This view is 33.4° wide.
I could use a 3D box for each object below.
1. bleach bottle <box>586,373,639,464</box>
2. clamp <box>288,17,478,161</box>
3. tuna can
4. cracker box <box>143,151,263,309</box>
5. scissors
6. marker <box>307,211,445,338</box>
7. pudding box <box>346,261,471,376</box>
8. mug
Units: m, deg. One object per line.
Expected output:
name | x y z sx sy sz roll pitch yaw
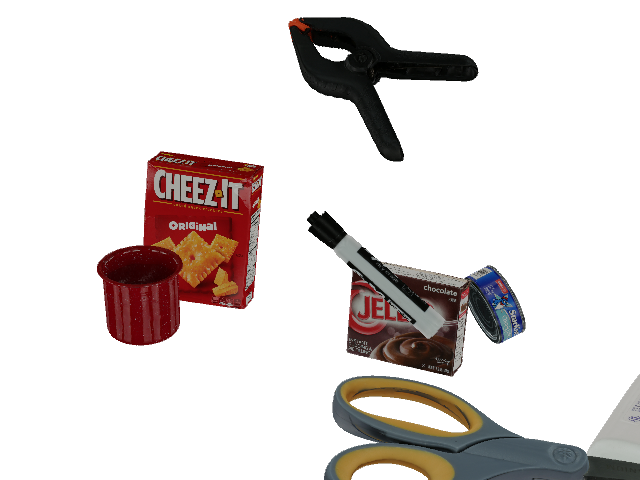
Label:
bleach bottle | 0.247 0.099 0.649 0.103 0.068 0.250 18 29 29
clamp | 0.049 -0.153 0.935 0.120 0.172 0.039 -38 -24 -20
tuna can | 0.197 0.074 1.217 0.033 0.086 0.086 -26 4 -8
cracker box | -0.178 -0.013 1.597 0.164 0.214 0.072 9 19 8
scissors | 0.089 0.104 0.449 0.202 0.016 0.096 16 33 24
marker | 0.038 0.023 0.756 0.121 0.020 0.020 42 1 2
pudding box | 0.084 0.072 1.025 0.114 0.090 0.039 10 19 21
mug | -0.206 0.058 1.187 0.117 0.081 0.093 26 36 38
